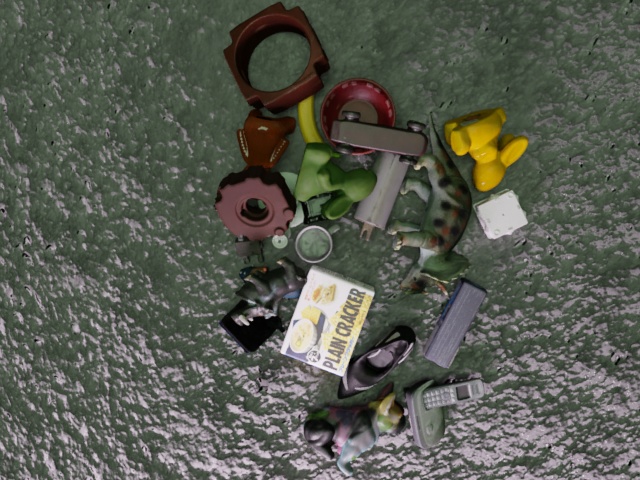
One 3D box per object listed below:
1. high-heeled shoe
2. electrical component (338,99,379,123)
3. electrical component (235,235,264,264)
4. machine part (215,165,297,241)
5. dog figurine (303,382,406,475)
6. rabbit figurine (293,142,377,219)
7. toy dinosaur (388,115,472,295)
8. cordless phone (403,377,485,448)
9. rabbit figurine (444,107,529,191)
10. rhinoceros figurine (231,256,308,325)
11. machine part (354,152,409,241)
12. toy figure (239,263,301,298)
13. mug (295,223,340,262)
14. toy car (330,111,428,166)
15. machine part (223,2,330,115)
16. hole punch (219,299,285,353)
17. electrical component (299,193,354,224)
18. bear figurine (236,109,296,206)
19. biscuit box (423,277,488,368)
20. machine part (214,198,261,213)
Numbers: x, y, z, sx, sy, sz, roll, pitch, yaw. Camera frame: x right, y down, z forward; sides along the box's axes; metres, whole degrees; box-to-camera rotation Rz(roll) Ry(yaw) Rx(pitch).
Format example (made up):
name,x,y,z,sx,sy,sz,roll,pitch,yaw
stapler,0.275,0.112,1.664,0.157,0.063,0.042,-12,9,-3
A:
name,x,y,z,sx,sy,sz,roll,pitch,yaw
high-heeled shoe,0.125,0.289,1.218,0.086,0.145,0.248,39,95,1
electrical component,0.094,-0.270,1.217,0.134,0.058,0.114,-11,92,5
electrical component,-0.165,0.015,1.260,0.063,0.021,0.093,-6,121,7
machine part,-0.141,-0.076,1.178,0.179,0.056,0.179,3,128,3
dog figurine,0.089,0.413,1.254,0.191,0.108,0.219,38,92,3
rabbit figurine,0.036,-0.123,1.157,0.170,0.121,0.159,14,93,-4
toy dinosaur,0.269,-0.063,1.197,0.192,0.131,0.404,18,92,-10
cordless phone,0.295,0.391,1.248,0.184,0.089,0.146,-11,94,1
rabbit figurine,0.367,-0.197,1.191,0.162,0.122,0.173,-20,107,-4
rhinoceros figurine,-0.119,0.116,1.202,0.190,0.073,0.112,-34,93,-1
machine part,0.140,-0.116,1.217,0.079,0.079,0.243,20,96,2
toy figure,-0.117,0.094,1.265,0.155,0.057,0.064,15,52,3
mug,-0.003,-0.004,1.222,0.109,0.107,0.081,-43,92,3
toy car,0.122,-0.212,1.109,0.202,0.053,0.089,8,107,-2
machine part,-0.094,-0.397,1.188,0.201,0.087,0.201,-27,81,8
hole punch,-0.166,0.197,1.271,0.142,0.092,0.116,46,66,2
electrical component,0.014,-0.083,1.240,0.119,0.048,0.074,-17,95,-11
bear figurine,-0.130,-0.185,1.227,0.120,0.132,0.195,10,113,4
biscuit box,0.311,0.188,1.238,0.063,0.059,0.202,27,97,3
machine part,-0.187,-0.062,1.263,0.139,0.039,0.084,30,108,1
